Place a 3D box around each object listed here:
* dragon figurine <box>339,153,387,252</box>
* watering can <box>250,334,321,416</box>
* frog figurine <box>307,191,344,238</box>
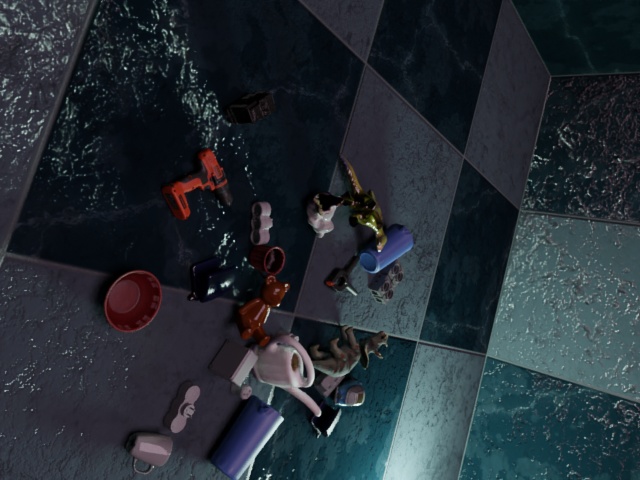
[{"bbox_3d":[0.179,-0.148,2.034,0.244,0.121,0.411,-15,87,-72],"label":"dragon figurine"},{"bbox_3d":[-0.117,0.448,1.704,0.106,0.224,0.341,-53,137,-52],"label":"watering can"},{"bbox_3d":[0.006,-0.094,1.858,0.140,0.123,0.156,-56,172,-37],"label":"frog figurine"}]
